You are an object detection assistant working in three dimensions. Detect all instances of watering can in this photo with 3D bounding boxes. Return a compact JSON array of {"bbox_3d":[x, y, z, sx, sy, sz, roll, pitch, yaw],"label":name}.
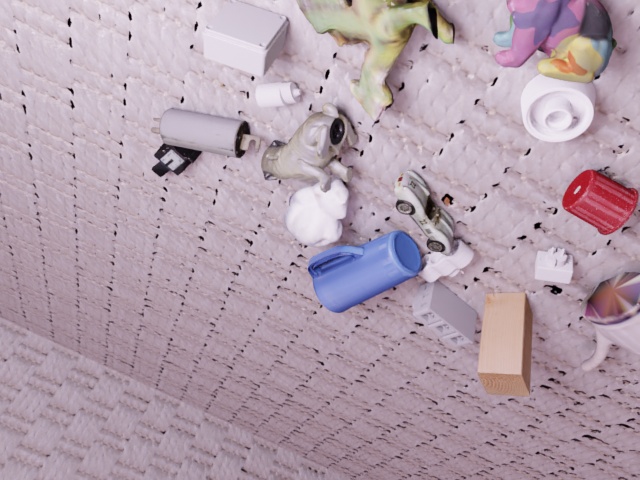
[{"bbox_3d":[0.631,0.182,1.062,0.223,0.106,0.341,35,139,-12],"label":"watering can"}]

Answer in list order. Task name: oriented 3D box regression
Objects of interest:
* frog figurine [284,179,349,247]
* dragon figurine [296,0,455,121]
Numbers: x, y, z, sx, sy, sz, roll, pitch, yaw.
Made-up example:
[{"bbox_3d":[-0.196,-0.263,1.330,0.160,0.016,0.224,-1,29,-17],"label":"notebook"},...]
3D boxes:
[{"bbox_3d":[0.003,-0.055,1.091,0.158,0.125,0.136,-19,106,53],"label":"frog figurine"},{"bbox_3d":[0.059,-0.366,0.745,0.243,0.125,0.402,3,128,34],"label":"dragon figurine"}]
